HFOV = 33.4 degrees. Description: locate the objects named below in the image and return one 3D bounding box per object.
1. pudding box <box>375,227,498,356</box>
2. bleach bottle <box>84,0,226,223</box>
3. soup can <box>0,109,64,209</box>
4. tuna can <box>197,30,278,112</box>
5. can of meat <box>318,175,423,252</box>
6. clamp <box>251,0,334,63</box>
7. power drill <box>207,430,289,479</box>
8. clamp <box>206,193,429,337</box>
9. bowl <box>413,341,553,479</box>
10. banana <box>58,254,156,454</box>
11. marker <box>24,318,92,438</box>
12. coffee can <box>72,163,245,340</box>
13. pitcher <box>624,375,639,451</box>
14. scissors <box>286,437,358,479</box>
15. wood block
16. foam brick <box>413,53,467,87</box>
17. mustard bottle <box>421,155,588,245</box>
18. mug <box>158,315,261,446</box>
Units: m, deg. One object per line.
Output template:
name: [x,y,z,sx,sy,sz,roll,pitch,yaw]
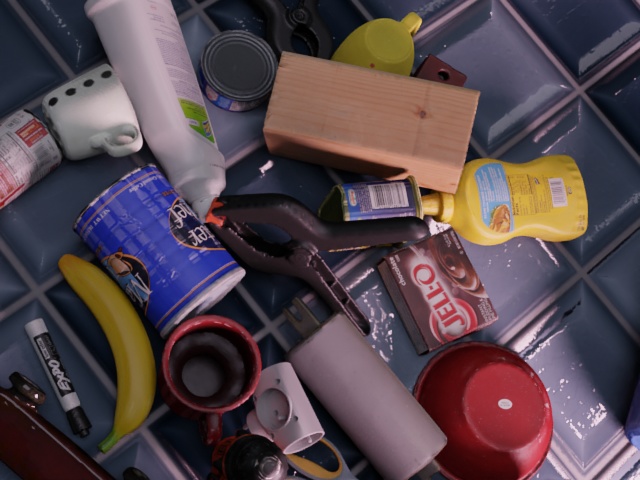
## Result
pudding box: [0.124,0.055,1.136,0.089,0.039,0.113,-22,79,-22]
bleach bottle: [-0.157,-0.137,1.094,0.068,0.102,0.251,-26,77,23]
soup can: [-0.310,-0.073,1.041,0.068,0.069,0.102,46,65,3]
tuna can: [-0.090,-0.183,1.162,0.086,0.034,0.086,5,70,-14]
can of meat: [0.050,-0.025,1.110,0.083,0.102,0.057,-5,73,-16]
clamp: [-0.039,-0.249,1.197,0.120,0.039,0.171,-3,72,-16]
power drill: [-0.102,0.250,0.933,0.057,0.185,0.187,41,75,-3]
clamp: [-0.007,0.001,1.050,0.210,0.165,0.036,27,39,-9]
bowl: [0.179,0.176,1.100,0.162,0.055,0.162,5,69,-15]
banana: [-0.199,0.101,1.028,0.069,0.037,0.198,-11,74,-20]
marker: [-0.248,0.132,1.013,0.020,0.020,0.121,-23,79,-22]
coffee can: [-0.156,0.011,1.036,0.102,0.103,0.140,-38,85,-24]
pitcher: [0.425,0.128,1.155,0.149,0.145,0.242,18,68,21]
scissors: [0.033,0.258,1.017,0.202,0.016,0.096,34,74,20]
wood block: [0.053,-0.122,1.116,0.206,0.090,0.091,13,78,6]
foam brick: [0.121,-0.160,1.205,0.053,0.051,0.078,31,66,-4]
mustard bottle: [0.198,-0.043,1.181,0.191,0.058,0.096,-3,77,-17]
mug: [-0.108,0.138,1.016,0.093,0.082,0.117,-5,72,-18]
